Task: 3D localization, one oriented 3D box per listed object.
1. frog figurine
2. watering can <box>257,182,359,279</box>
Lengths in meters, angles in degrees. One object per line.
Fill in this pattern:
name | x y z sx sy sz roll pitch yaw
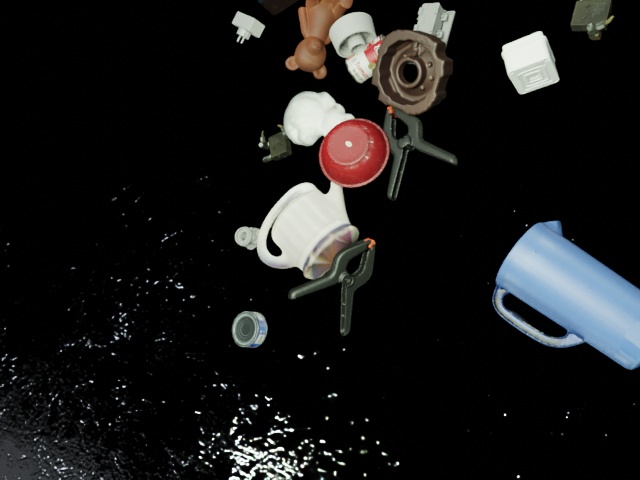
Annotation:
frog figurine | -0.005 -0.281 1.214 0.161 0.120 0.138 24 73 47
watering can | 0.004 -0.058 1.160 0.347 0.103 0.228 -47 57 4
